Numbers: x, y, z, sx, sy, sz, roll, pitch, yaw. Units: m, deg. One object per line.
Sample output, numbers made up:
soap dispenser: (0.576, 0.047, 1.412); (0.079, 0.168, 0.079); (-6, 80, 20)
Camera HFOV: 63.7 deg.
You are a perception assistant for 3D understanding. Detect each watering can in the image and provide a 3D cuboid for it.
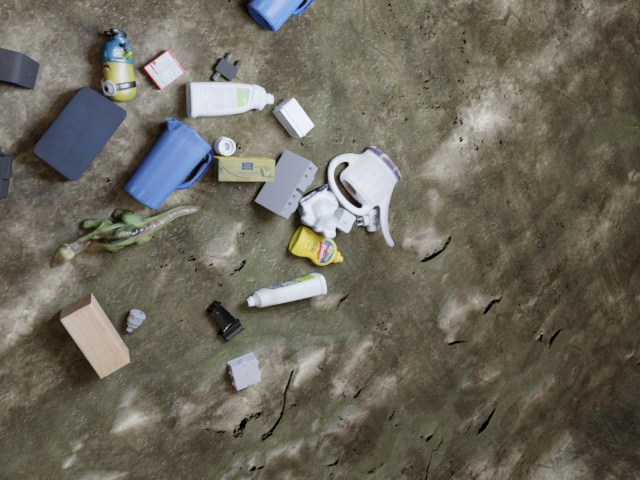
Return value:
watering can: (0.181, -0.161, 1.704); (0.226, 0.104, 0.346); (-45, 99, -10)

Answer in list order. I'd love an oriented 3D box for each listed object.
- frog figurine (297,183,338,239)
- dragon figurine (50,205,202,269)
frog figurine: (0.005, -0.082, 1.636); (0.139, 0.122, 0.158); (-35, 103, -34)
dragon figurine: (-0.497, -0.021, 1.356); (0.413, 0.244, 0.121); (-22, 105, -18)
